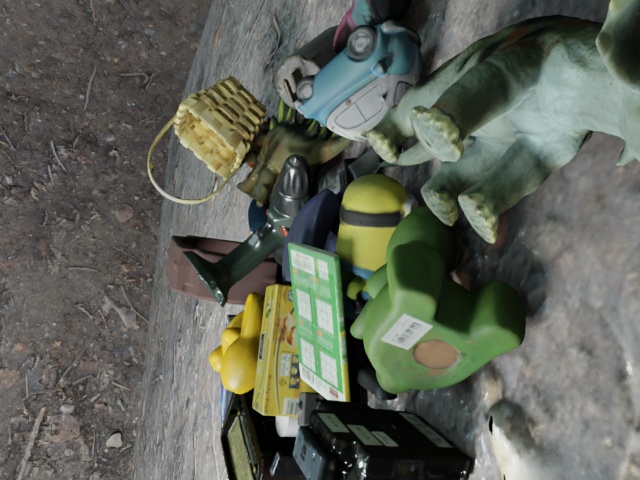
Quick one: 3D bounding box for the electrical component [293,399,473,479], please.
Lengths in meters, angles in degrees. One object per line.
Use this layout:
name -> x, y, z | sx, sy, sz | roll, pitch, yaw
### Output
electrical component -> 0.047, 0.193, 0.484 | 0.115, 0.134, 0.058 | -165, 87, -69

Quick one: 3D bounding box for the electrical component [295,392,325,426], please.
electrical component -> 0.000, 0.213, 0.675 | 0.021, 0.063, 0.094 | 147, 131, -61

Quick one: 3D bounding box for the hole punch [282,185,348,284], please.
hole punch -> -0.001, -0.002, 0.705 | 0.142, 0.092, 0.115 | 144, 115, -63

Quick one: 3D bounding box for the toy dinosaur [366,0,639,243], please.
toy dinosaur -> 0.147, -0.106, 0.406 | 0.192, 0.131, 0.405 | -36, 17, 3

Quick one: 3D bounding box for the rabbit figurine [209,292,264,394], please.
rabbit figurine -> -0.098, 0.169, 0.830 | 0.162, 0.122, 0.173 | -59, 0, 12

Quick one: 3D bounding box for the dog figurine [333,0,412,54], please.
dog figurine -> 0.071, -0.351, 0.714 | 0.192, 0.108, 0.219 | -139, 59, -63

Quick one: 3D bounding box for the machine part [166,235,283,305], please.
machine part -> -0.171, 0.053, 0.974 | 0.201, 0.201, 0.087 | -157, 75, -67

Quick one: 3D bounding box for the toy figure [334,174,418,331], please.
toy figure -> 0.052, 0.015, 0.609 | 0.082, 0.089, 0.180 | 44, 118, 54

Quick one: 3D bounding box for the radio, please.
radio -> -0.093, 0.326, 0.832 | 0.230, 0.073, 0.131 | -133, 57, -62

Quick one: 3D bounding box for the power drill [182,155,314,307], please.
power drill -> -0.096, -0.006, 0.795 | 0.086, 0.207, 0.231 | 41, 160, 22

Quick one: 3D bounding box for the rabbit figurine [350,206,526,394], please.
rabbit figurine -> 0.099, 0.049, 0.497 | 0.170, 0.121, 0.159 | -78, 6, -50

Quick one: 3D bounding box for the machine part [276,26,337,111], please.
machine part -> 0.003, -0.246, 0.766 | 0.079, 0.079, 0.243 | -59, 0, 39

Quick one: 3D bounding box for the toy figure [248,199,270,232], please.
toy figure -> -0.116, -0.081, 1.093 | 0.064, 0.058, 0.154 | -43, 37, 46

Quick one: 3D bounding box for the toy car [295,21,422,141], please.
toy car -> 0.054, -0.170, 0.628 | 0.162, 0.109, 0.103 | -31, 73, 28

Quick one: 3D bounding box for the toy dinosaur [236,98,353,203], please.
toy dinosaur -> -0.045, -0.147, 0.900 | 0.472, 0.105, 0.198 | 24, 98, 62

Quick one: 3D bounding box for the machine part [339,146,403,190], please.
machine part -> 0.060, -0.089, 0.705 | 0.139, 0.039, 0.084 | 140, 139, -59

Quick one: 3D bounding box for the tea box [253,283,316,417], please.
tea box -> -0.031, 0.149, 0.728 | 0.068, 0.098, 0.169 | 152, 127, -69

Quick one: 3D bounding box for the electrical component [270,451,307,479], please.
electrical component -> 0.012, 0.247, 0.562 | 0.074, 0.119, 0.048 | -68, 24, 19

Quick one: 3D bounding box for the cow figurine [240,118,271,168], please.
cow figurine -> -0.147, -0.217, 1.192 | 0.195, 0.085, 0.127 | 29, 101, 64

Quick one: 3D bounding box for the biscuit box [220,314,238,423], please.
biscuit box -> -0.142, 0.237, 0.969 | 0.059, 0.063, 0.202 | -142, 56, -68
